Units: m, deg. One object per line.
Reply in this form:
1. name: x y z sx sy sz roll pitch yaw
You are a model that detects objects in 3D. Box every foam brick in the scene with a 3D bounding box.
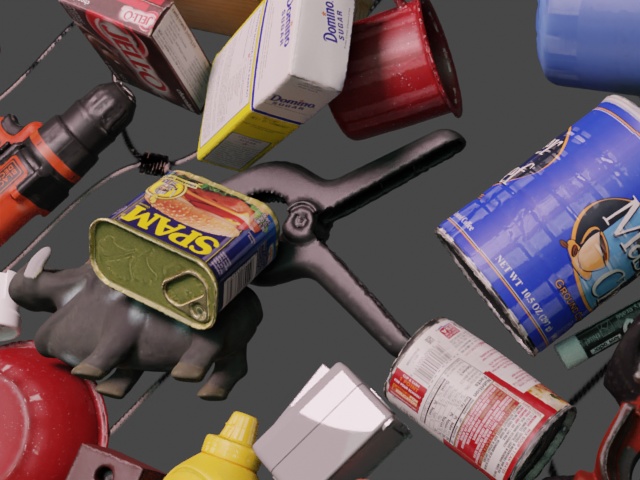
1. foam brick: -0.145 0.185 0.728 0.053 0.051 0.078 16 76 22

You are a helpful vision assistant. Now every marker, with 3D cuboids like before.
1. marker: 0.207 0.046 0.683 0.121 0.020 0.020 -30 64 5

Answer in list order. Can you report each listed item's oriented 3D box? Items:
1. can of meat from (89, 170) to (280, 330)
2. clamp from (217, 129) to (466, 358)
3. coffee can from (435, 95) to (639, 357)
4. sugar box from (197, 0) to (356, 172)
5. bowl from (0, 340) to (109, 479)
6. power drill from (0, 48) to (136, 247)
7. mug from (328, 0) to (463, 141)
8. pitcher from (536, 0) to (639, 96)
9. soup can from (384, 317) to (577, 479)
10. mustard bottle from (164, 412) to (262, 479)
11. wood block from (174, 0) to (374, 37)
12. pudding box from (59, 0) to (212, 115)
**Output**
1. can of meat: -0.089 0.003 0.719 0.102 0.057 0.083 23 40 20
2. clamp: -0.005 0.001 0.759 0.210 0.036 0.164 0 72 21
3. coffee can: 0.159 -0.009 0.673 0.140 0.102 0.103 -37 64 2
4. sugar box: -0.033 -0.118 0.747 0.048 0.177 0.093 15 71 -24
5. bowl: -0.237 0.145 0.772 0.162 0.055 0.162 -6 68 15
6. power drill: -0.258 -0.103 0.870 0.184 0.057 0.188 -42 63 0
7. mug: 0.044 -0.130 0.754 0.082 0.117 0.093 -16 25 17
8. pitcher: 0.272 -0.150 0.686 0.243 0.149 0.145 9 88 24
9. soup can: 0.099 0.103 0.670 0.102 0.068 0.068 35 84 26
10. mustard bottle: -0.082 0.204 0.692 0.096 0.058 0.191 4 68 49
11. wood block: -0.066 -0.216 0.831 0.206 0.090 0.090 16 76 22
12. pudding box: -0.135 -0.151 0.816 0.090 0.113 0.039 26 77 24
